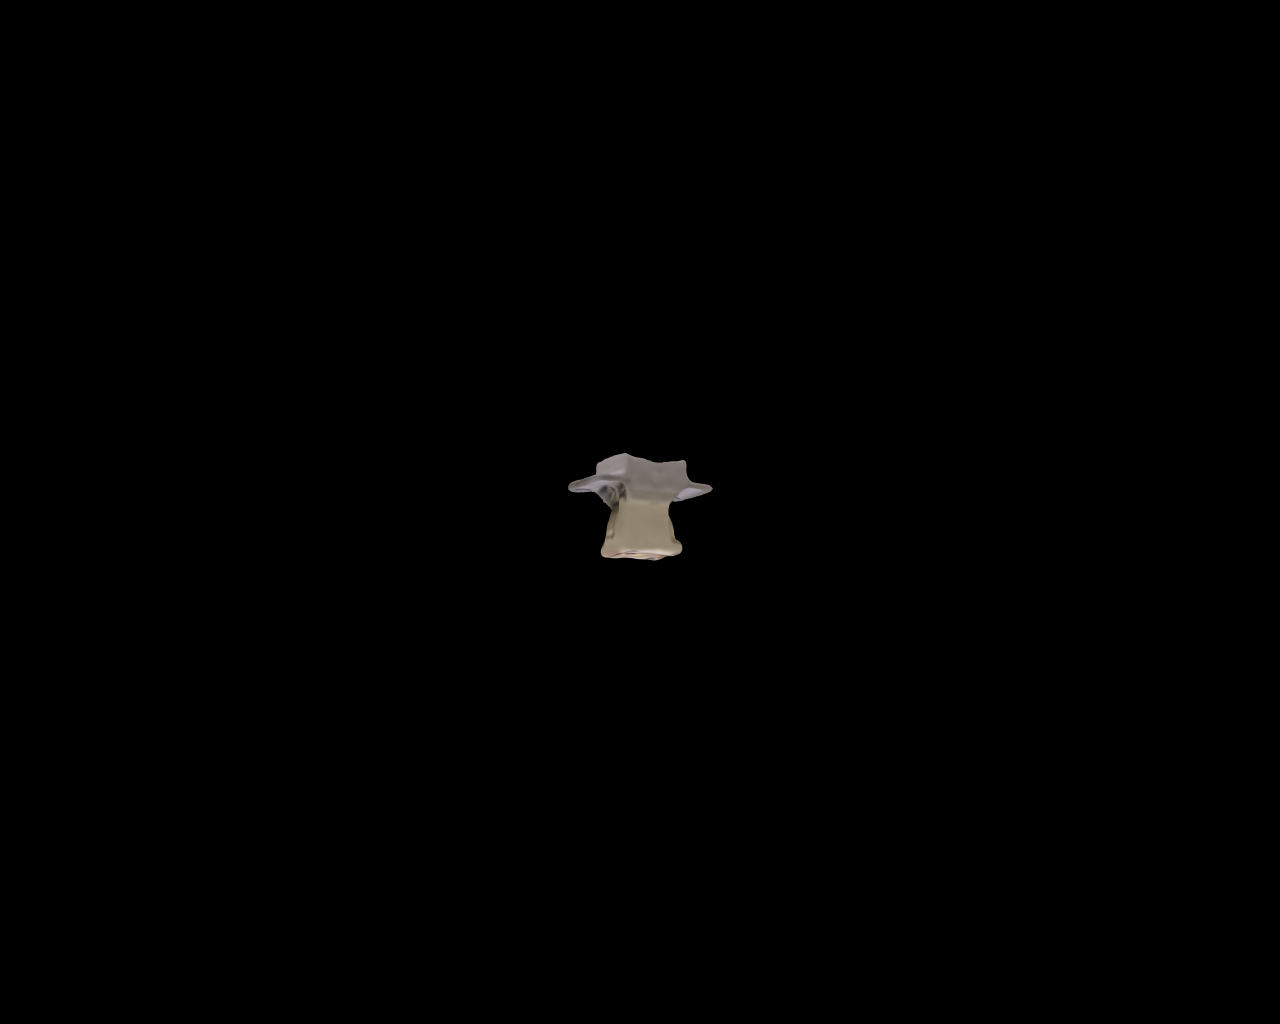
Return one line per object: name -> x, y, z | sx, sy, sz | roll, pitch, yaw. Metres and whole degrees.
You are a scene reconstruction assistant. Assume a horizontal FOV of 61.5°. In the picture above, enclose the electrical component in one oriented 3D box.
electrical component -> 0.001, -0.003, 0.650 | 0.081, 0.063, 0.042 | 5, -11, -28
